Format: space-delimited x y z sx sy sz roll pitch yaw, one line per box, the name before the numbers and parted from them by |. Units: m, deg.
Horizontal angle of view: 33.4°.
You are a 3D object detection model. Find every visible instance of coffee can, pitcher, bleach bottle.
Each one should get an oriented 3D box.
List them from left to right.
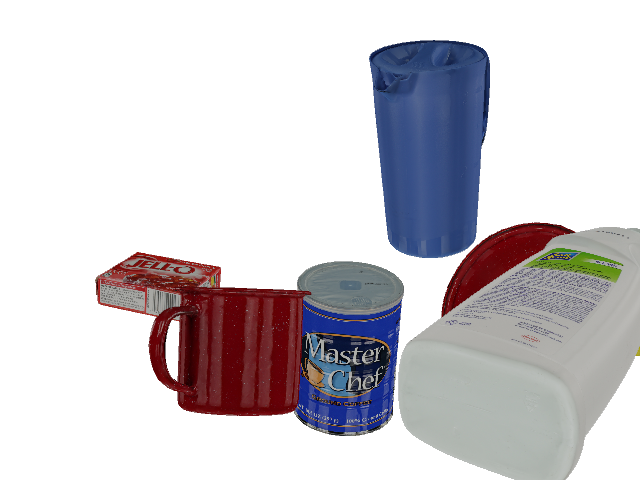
coffee can | 0.026 0.105 1.048 0.103 0.140 0.103 2 24 -1
pitcher | 0.137 -0.111 1.263 0.149 0.243 0.145 -4 25 0
bleach bottle | 0.148 0.045 0.619 0.103 0.068 0.250 14 26 32

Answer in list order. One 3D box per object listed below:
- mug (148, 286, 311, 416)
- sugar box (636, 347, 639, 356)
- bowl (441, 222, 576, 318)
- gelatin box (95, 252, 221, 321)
mug | -0.062 0.072 0.707 0.093 0.081 0.117 -1 -5 44
sugar box | 0.295 0.089 1.274 0.176 0.093 0.048 0 18 -4
bowl | 0.183 0.068 0.871 0.162 0.162 0.055 0 8 -14
gelatin box | -0.144 0.039 0.953 0.089 0.030 0.073 10 20 18
